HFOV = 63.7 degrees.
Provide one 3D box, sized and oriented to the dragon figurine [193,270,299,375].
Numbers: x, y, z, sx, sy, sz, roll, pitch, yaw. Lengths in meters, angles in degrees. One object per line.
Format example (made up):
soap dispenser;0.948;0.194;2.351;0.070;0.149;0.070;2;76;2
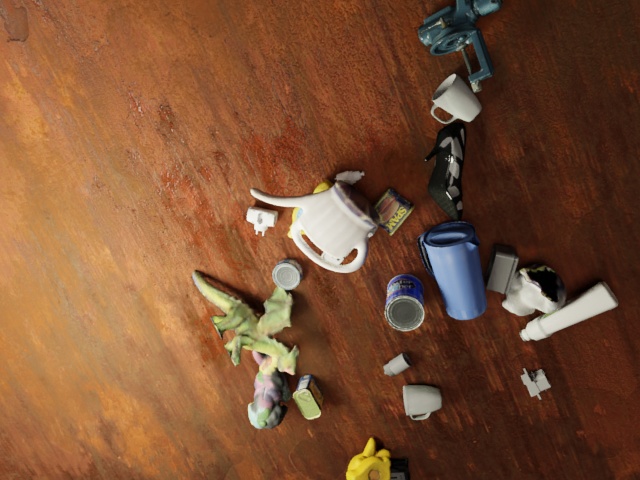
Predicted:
dragon figurine;-0.192;0.215;1.501;0.244;0.415;0.120;-26;-18;-11

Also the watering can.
watering can;0.004;-0.067;1.324;0.222;0.346;0.105;-44;8;19

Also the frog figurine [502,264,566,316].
frog figurine;0.562;0.143;1.359;0.138;0.125;0.155;33;-33;17
